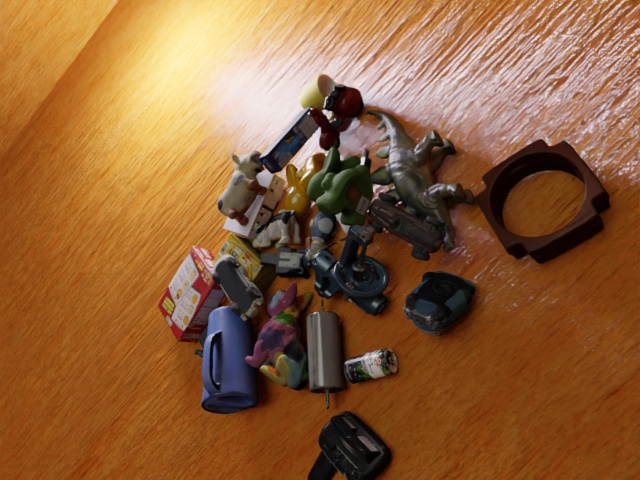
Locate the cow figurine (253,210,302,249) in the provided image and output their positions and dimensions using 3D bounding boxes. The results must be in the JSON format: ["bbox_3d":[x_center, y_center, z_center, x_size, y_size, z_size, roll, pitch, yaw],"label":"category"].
[{"bbox_3d":[-0.120,-0.025,1.392,0.167,0.068,0.098,-10,80,47],"label":"cow figurine"}]

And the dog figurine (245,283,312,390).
[{"bbox_3d":[-0.070,0.215,1.251,0.192,0.108,0.219,19,81,41],"label":"dog figurine"}]

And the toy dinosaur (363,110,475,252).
[{"bbox_3d":[0.205,-0.159,1.207,0.198,0.105,0.472,-32,51,26],"label":"toy dinosaur"}]

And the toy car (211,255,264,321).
[{"bbox_3d":[-0.205,0.116,1.337,0.073,0.056,0.202,-47,54,8],"label":"toy car"}]

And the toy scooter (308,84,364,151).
[{"bbox_3d":[0.033,-0.328,1.382,0.075,0.135,0.184,27,87,42],"label":"toy scooter"}]

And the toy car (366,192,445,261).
[{"bbox_3d":[0.170,-0.033,1.115,0.202,0.053,0.089,35,111,40],"label":"toy car"}]

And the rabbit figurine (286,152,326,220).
[{"bbox_3d":[-0.037,-0.135,1.372,0.173,0.122,0.162,-55,44,30],"label":"rabbit figurine"}]

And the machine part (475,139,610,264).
[{"bbox_3d":[0.420,-0.073,1.022,0.201,0.087,0.201,-34,55,19],"label":"machine part"}]

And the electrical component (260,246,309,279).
[{"bbox_3d":[-0.087,0.056,1.342,0.119,0.047,0.075,-2,70,15],"label":"electrical component"}]

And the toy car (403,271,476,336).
[{"bbox_3d":[0.233,0.136,1.055,0.109,0.161,0.102,18,126,33],"label":"toy car"}]

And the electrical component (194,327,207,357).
[{"bbox_3d":[-0.294,0.266,1.432,0.102,0.045,0.078,-47,53,11],"label":"electrical component"}]

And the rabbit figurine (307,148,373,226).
[{"bbox_3d":[0.029,-0.124,1.203,0.170,0.121,0.159,19,94,53],"label":"rabbit figurine"}]

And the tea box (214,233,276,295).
[{"bbox_3d":[-0.197,0.067,1.428,0.170,0.068,0.098,41,101,38],"label":"tea box"}]

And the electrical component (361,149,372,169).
[{"bbox_3d":[0.091,-0.166,1.259,0.063,0.021,0.094,-12,62,53],"label":"electrical component"}]

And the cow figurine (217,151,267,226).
[{"bbox_3d":[-0.209,-0.150,1.442,0.127,0.085,0.195,31,92,34],"label":"cow figurine"}]

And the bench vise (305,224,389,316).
[{"bbox_3d":[0.066,0.048,1.168,0.224,0.129,0.240,47,145,30],"label":"bench vise"}]

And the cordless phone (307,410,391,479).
[{"bbox_3d":[0.045,0.459,1.093,0.147,0.088,0.184,37,106,40],"label":"cordless phone"}]

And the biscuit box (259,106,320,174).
[{"bbox_3d":[-0.076,-0.265,1.431,0.202,0.059,0.063,-51,23,-22],"label":"biscuit box"}]

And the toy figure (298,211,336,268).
[{"bbox_3d":[-0.004,-0.004,1.311,0.064,0.057,0.154,14,67,15],"label":"toy figure"}]

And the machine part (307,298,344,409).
[{"bbox_3d":[0.010,0.249,1.194,0.079,0.079,0.243,-20,61,29],"label":"machine part"}]
